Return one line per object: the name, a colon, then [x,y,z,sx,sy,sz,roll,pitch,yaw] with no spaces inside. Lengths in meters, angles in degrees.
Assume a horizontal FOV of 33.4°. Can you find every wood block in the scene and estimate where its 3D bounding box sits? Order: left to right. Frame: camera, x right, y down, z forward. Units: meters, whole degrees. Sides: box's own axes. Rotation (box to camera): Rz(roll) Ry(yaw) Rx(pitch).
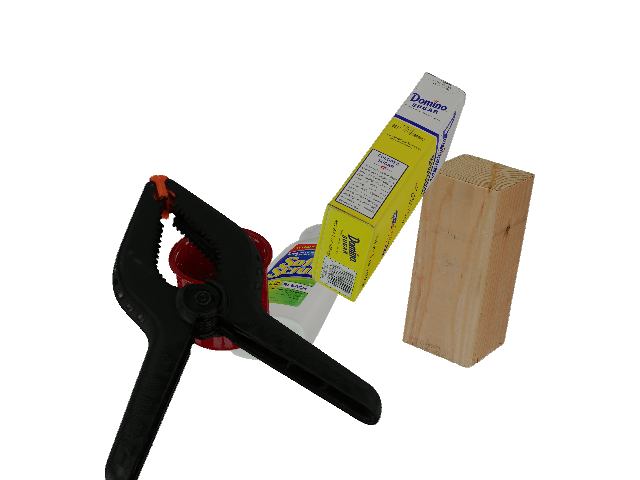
wood block: [0.162,0.021,1.177,0.090,0.206,0.090,20,26,31]

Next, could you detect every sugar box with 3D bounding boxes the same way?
sugar box: [0.056,-0.044,0.838,0.048,0.176,0.093,29,-38,13]

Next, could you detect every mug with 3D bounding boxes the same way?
mug: [-0.083,0.052,0.963,0.093,0.081,0.117,-15,36,-20]

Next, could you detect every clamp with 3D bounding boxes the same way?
clamp: [-0.062,0.047,0.657,0.164,0.210,0.036,-7,-33,-14]

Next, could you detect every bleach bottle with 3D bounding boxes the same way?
bleach bottle: [-0.026,0.047,1.283,0.103,0.068,0.250,5,32,16]
